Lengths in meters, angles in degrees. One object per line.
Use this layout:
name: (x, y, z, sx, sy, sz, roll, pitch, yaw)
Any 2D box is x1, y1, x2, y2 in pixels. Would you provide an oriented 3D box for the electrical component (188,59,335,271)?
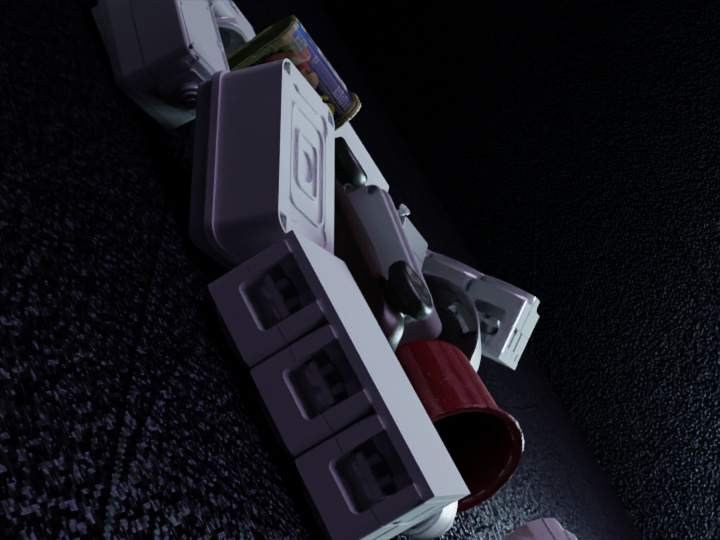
electrical component: (-0.056, -0.056, 0.631, 0.078, 0.057, 0.113, 43, 42, -59)

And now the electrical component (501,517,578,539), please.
electrical component: (0.128, 0.219, 0.763, 0.080, 0.080, 0.051, 49, 7, -47)

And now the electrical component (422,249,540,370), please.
electrical component: (0.075, 0.024, 0.944, 0.150, 0.061, 0.089, 25, -3, 20)

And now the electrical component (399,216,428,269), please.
electrical component: (0.000, 0.000, 0.849, 0.047, 0.083, 0.075, 47, 52, -51)

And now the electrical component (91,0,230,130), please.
electrical component: (-0.121, -0.134, 0.665, 0.062, 0.061, 0.096, 43, 26, -60)

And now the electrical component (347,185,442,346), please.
electrical component: (0.003, 0.004, 0.773, 0.057, 0.078, 0.113, 59, 9, -57)

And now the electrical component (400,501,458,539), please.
electrical component: (0.030, 0.134, 0.629, 0.062, 0.043, 0.043, 40, 20, -59)

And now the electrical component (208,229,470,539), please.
electrical component: (-0.013, 0.065, 0.561, 0.150, 0.062, 0.089, 61, 9, 17)

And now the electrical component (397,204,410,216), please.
electrical component: (0.016, -0.033, 1.019, 0.040, 0.078, 0.040, 40, 22, -20)

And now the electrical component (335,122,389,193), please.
electrical component: (-0.028, -0.097, 1.030, 0.105, 0.060, 0.186, 57, 9, -8)

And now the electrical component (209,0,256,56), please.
electrical component: (-0.120, -0.188, 0.855, 0.095, 0.054, 0.059, 49, 13, -46)

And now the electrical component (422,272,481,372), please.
electrical component: (0.043, 0.054, 0.798, 0.099, 0.099, 0.064, 62, 3, 24)
